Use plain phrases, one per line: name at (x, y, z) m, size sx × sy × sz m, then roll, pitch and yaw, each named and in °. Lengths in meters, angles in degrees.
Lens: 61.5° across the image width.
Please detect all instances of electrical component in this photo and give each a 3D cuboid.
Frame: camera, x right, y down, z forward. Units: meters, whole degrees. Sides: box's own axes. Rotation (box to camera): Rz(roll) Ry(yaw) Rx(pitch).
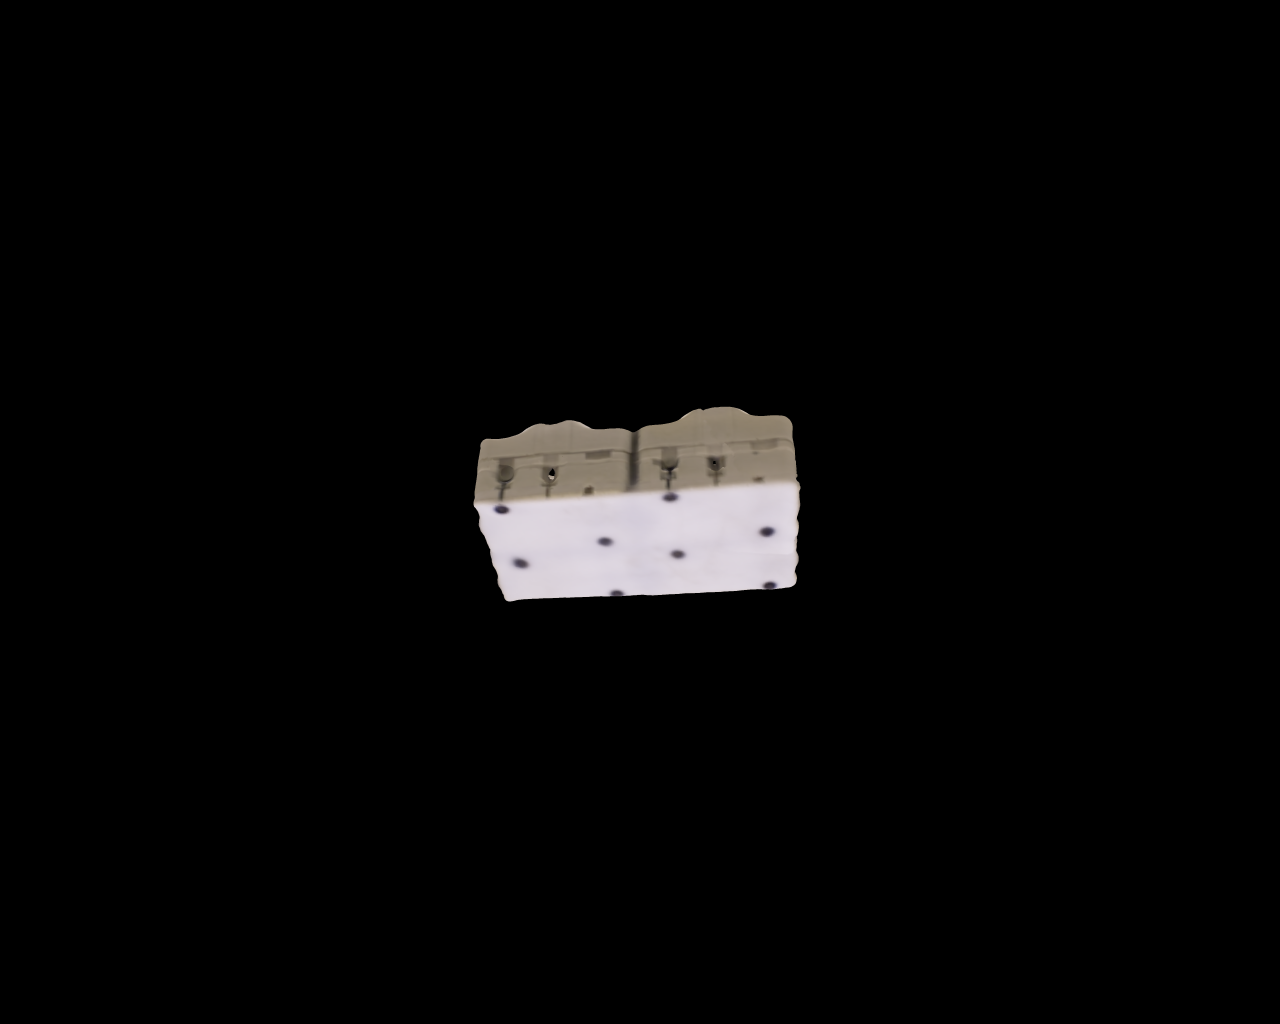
electrical component at (0.001, -0.003, 0.650) m, size 0.186 × 0.060 × 0.105 m, roll -4°, pitch -39°, yaw 4°
